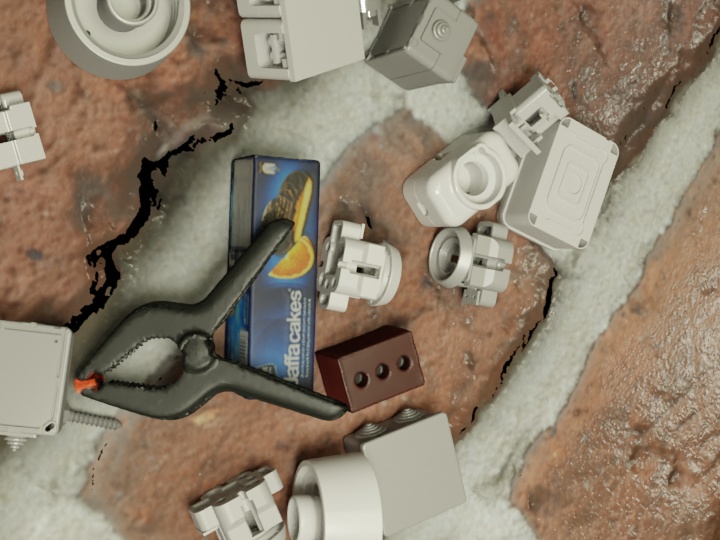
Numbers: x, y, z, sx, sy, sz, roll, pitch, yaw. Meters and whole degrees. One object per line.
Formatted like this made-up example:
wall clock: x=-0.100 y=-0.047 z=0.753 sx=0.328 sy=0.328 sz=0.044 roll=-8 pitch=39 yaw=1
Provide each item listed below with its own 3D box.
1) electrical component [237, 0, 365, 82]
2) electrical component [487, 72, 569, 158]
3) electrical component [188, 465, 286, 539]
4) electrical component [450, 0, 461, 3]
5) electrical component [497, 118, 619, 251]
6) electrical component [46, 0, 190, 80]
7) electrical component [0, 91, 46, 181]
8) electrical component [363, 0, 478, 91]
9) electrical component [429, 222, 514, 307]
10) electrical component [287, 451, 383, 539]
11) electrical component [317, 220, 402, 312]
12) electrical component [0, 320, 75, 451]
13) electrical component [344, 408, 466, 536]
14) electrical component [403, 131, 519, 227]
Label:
electrical component: x=-0.055 y=-0.239 z=0.881 sx=0.089 sy=0.062 sz=0.150 roll=-28 pitch=120 yaw=-43
electrical component: x=0.158 y=-0.147 z=1.002 sx=0.064 sy=0.081 sz=0.042 roll=-39 pitch=114 yaw=20
electrical component: x=-0.097 y=0.209 z=0.904 sx=0.078 sy=0.058 sz=0.057 roll=-26 pitch=100 yaw=-23
electrical component: x=0.061 y=-0.282 z=0.962 sx=0.095 sy=0.059 sz=0.053 roll=31 pitch=78 yaw=-24
electrical component: x=0.189 y=-0.082 z=1.033 sx=0.078 sy=0.057 sz=0.113 roll=24 pitch=81 yaw=-25
electrical component: x=-0.186 y=-0.207 z=0.843 sx=0.108 sy=0.060 sz=0.108 roll=-1 pitch=92 yaw=-26
electrical component: x=-0.276 y=-0.097 z=0.812 sx=0.055 sy=0.048 sz=0.066 roll=-20 pitch=101 yaw=-32
electrical component: x=0.059 y=-0.198 z=0.943 sx=0.061 sy=0.096 sz=0.061 roll=30 pitch=79 yaw=-24
electrical component: x=0.101 y=-0.009 z=0.993 sx=0.057 sy=0.058 sz=0.078 roll=11 pitch=87 yaw=-29
electrical component: x=-0.028 y=0.210 z=0.913 sx=0.060 sy=0.108 sz=0.108 roll=1 pitch=91 yaw=-20
electrical component: x=0.000 y=0.000 z=0.944 sx=0.057 sy=0.058 sz=0.078 roll=12 pitch=87 yaw=-23
electrical component: x=-0.255 y=0.088 z=0.816 sx=0.062 sy=0.061 sz=0.096 roll=7 pitch=82 yaw=-11
electrical component: x=0.039 y=0.180 z=0.974 sx=0.100 sy=0.048 sz=0.099 roll=-18 pitch=100 yaw=-25
electrical component: x=0.095 y=-0.083 z=0.986 sx=0.095 sy=0.059 sz=0.053 roll=-39 pitch=108 yaw=-20
